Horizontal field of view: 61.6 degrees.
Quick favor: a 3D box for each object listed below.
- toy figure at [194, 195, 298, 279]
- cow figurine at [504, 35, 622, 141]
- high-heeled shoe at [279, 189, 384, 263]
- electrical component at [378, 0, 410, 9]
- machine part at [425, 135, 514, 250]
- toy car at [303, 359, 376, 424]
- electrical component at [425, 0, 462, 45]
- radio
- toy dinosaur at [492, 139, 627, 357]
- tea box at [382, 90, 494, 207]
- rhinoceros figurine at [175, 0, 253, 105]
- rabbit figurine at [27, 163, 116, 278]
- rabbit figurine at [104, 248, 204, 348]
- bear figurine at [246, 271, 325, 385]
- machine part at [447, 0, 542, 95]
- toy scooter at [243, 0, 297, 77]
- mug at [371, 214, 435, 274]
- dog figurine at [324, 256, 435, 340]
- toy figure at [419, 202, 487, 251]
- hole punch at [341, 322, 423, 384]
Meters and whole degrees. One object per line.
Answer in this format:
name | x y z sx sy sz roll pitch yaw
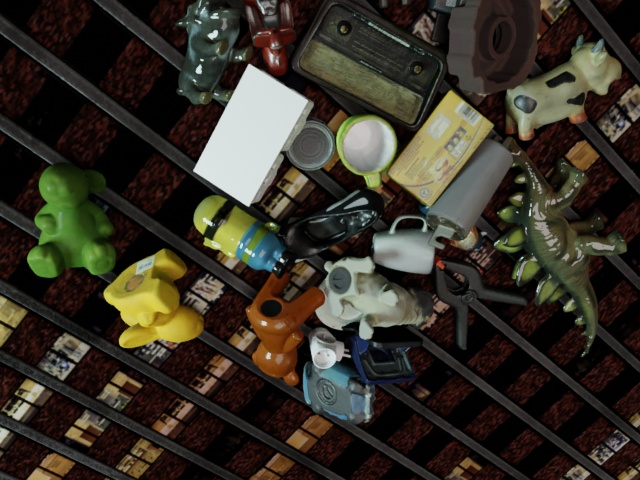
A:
toy figure | -0.124 -0.009 0.889 0.180 0.082 0.089 34 149 11
cow figurine | 0.403 -0.256 0.895 0.195 0.086 0.127 -19 119 1
high-heeled shoe | -0.002 -0.003 0.901 0.249 0.145 0.086 -38 111 6
electrical component | 0.113 -0.406 0.822 0.063 0.021 0.093 -8 113 -5
machine part | 0.252 -0.085 0.906 0.079 0.079 0.243 40 75 -20
toy car | 0.050 0.282 1.042 0.103 0.162 0.109 -16 108 -50
electrical component | 0.205 -0.369 0.837 0.075 0.048 0.119 11 108 -12
radio | 0.079 -0.277 0.840 0.229 0.073 0.131 23 107 -17
toy dinosaur | 0.446 0.018 1.003 0.198 0.105 0.471 -33 104 13
tea box | 0.194 -0.151 0.897 0.098 0.068 0.169 38 99 -6
rhinoceros figurine | -0.161 -0.292 0.791 0.112 0.073 0.190 37 125 24
rabbit figurine | -0.373 -0.049 0.824 0.121 0.159 0.170 2 130 -11
rabbit figurine | -0.279 0.127 0.934 0.162 0.122 0.173 -31 131 8
bear figurine | -0.065 0.169 0.990 0.132 0.120 0.195 -48 150 -31
machine part | 0.267 -0.311 0.824 0.179 0.056 0.179 -17 119 -33
toy scooter | -0.073 -0.326 0.766 0.075 0.135 0.183 -10 112 -2
mug | 0.148 0.007 0.963 0.107 0.081 0.109 2 117 1
dog figurine | 0.111 0.095 0.988 0.121 0.172 0.190 -46 155 23
toy figure | 0.244 -0.025 0.978 0.154 0.064 0.058 40 57 -20
hole punch | 0.119 0.208 1.012 0.142 0.116 0.092 -1 105 -20
